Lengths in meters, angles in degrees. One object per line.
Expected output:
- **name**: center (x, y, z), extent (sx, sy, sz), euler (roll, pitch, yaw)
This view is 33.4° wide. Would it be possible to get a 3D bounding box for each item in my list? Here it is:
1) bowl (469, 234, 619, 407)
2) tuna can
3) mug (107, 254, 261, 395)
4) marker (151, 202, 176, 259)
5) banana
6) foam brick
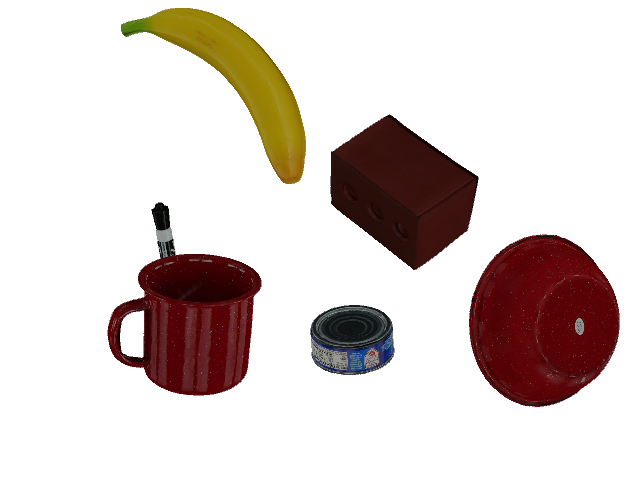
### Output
- **bowl**: center (0.218, 0.076, 0.973), extent (0.161, 0.162, 0.055), euler (0, 1, -25)
- **tuna can**: center (0.032, 0.100, 1.092), extent (0.086, 0.034, 0.086), euler (-4, 26, 2)
- **mug**: center (-0.104, 0.067, 0.812), extent (0.117, 0.081, 0.093), euler (-8, 25, -29)
- **marker**: center (-0.170, 0.015, 1.184), extent (0.020, 0.121, 0.020), euler (-5, 25, 2)
- **banana**: center (-0.068, -0.127, 0.843), extent (0.198, 0.069, 0.037), euler (42, -4, 17)
- **foam brick**: center (0.051, -0.031, 0.671), extent (0.051, 0.053, 0.078), euler (-36, 58, -26)
